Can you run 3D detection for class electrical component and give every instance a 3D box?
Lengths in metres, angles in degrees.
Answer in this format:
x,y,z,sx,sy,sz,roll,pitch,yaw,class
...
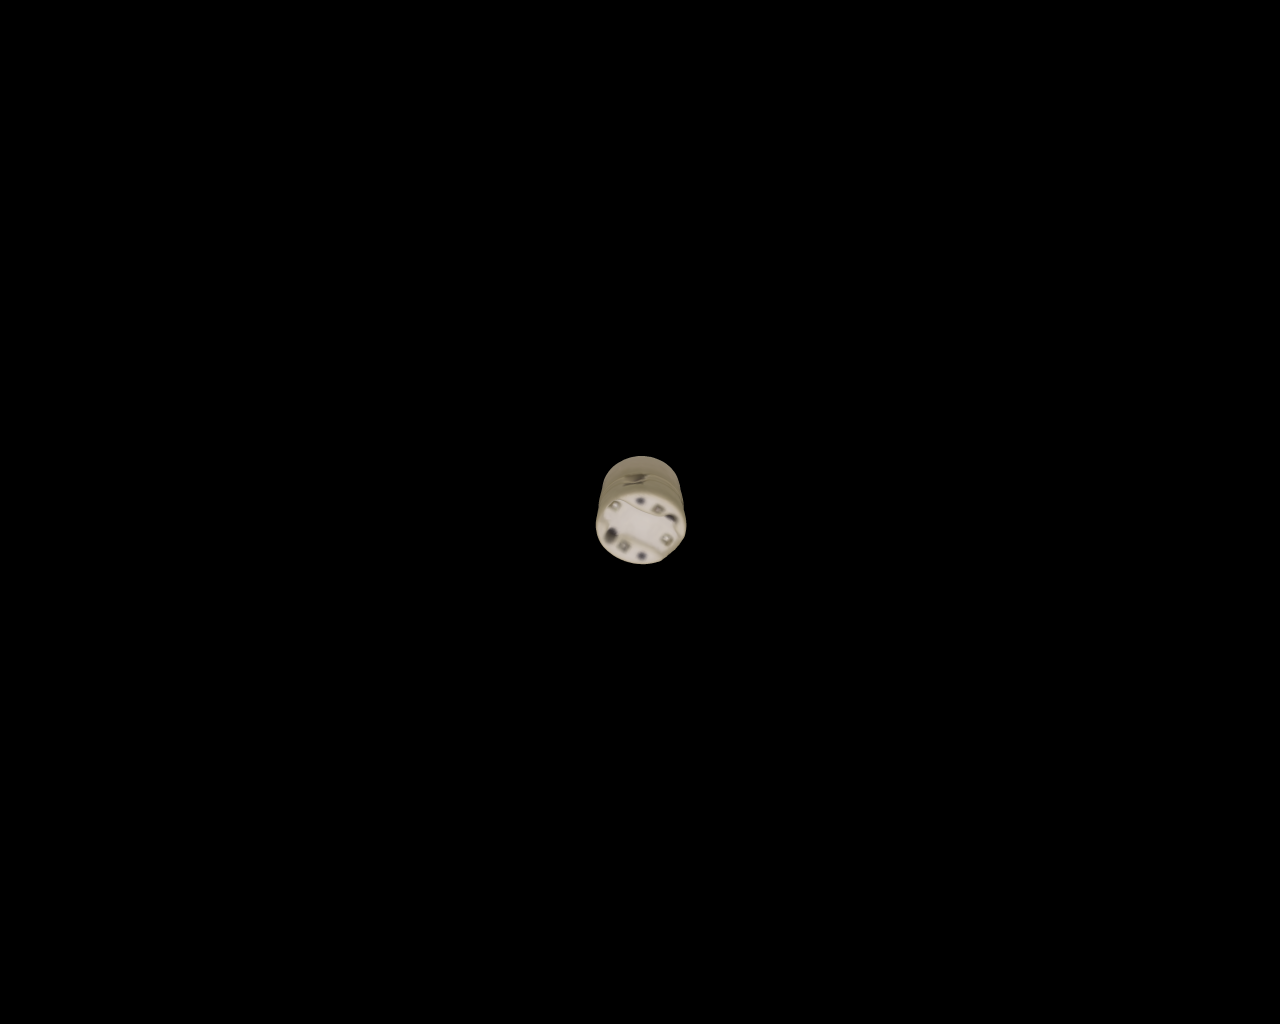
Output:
x,y,z,sx,sy,sz,roll,pitch,yaw,class
0.001,-0.003,0.650,0.055,0.055,0.047,0,34,0,electrical component
